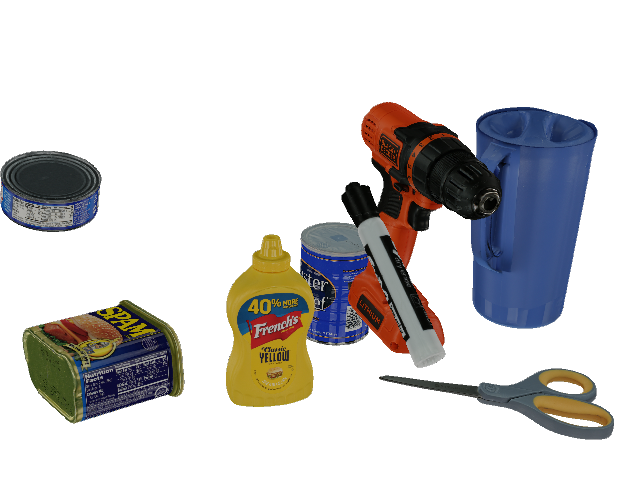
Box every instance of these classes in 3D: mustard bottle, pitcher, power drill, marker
[{"bbox_3d":[-0.055,0.086,1.168,0.096,0.192,0.058,-3,21,-13],"label":"mustard bottle"},{"bbox_3d":[0.231,-0.021,1.228,0.149,0.243,0.145,-1,26,-5],"label":"pitcher"},{"bbox_3d":[0.081,-0.004,0.883,0.057,0.188,0.185,-3,26,-23],"label":"power drill"},{"bbox_3d":[0.041,0.017,0.628,0.020,0.121,0.020,-19,-24,-9],"label":"marker"}]

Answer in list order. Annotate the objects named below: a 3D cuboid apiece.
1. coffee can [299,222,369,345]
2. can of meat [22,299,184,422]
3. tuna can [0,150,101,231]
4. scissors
[{"bbox_3d":[0.021,0.059,1.469,0.103,0.140,0.103,3,24,-1],"label":"coffee can"},{"bbox_3d":[-0.163,0.089,0.791,0.083,0.057,0.102,-14,21,-33],"label":"can of meat"},{"bbox_3d":[-0.237,-0.043,0.936,0.086,0.034,0.086,9,32,-6],"label":"tuna can"},{"bbox_3d":[0.160,0.128,0.946,0.202,0.016,0.096,16,28,14],"label":"scissors"}]
